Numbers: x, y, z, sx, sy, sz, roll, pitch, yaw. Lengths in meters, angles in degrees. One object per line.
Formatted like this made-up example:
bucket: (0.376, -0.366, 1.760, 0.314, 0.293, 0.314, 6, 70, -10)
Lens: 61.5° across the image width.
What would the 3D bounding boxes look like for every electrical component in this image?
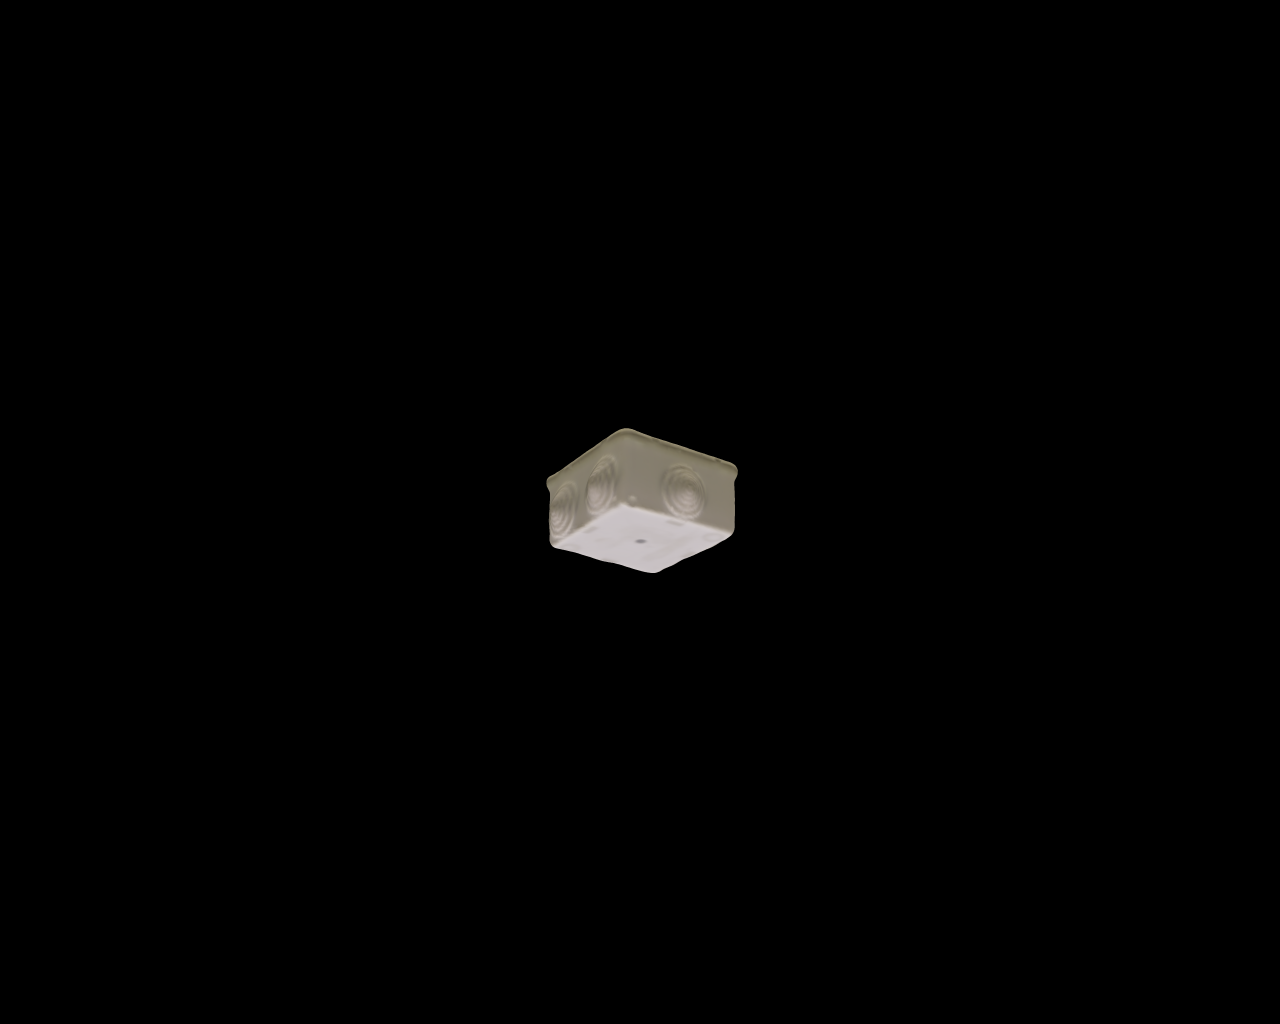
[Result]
electrical component: (0.001, -0.003, 0.650, 0.100, 0.048, 0.099, 17, -29, -32)
